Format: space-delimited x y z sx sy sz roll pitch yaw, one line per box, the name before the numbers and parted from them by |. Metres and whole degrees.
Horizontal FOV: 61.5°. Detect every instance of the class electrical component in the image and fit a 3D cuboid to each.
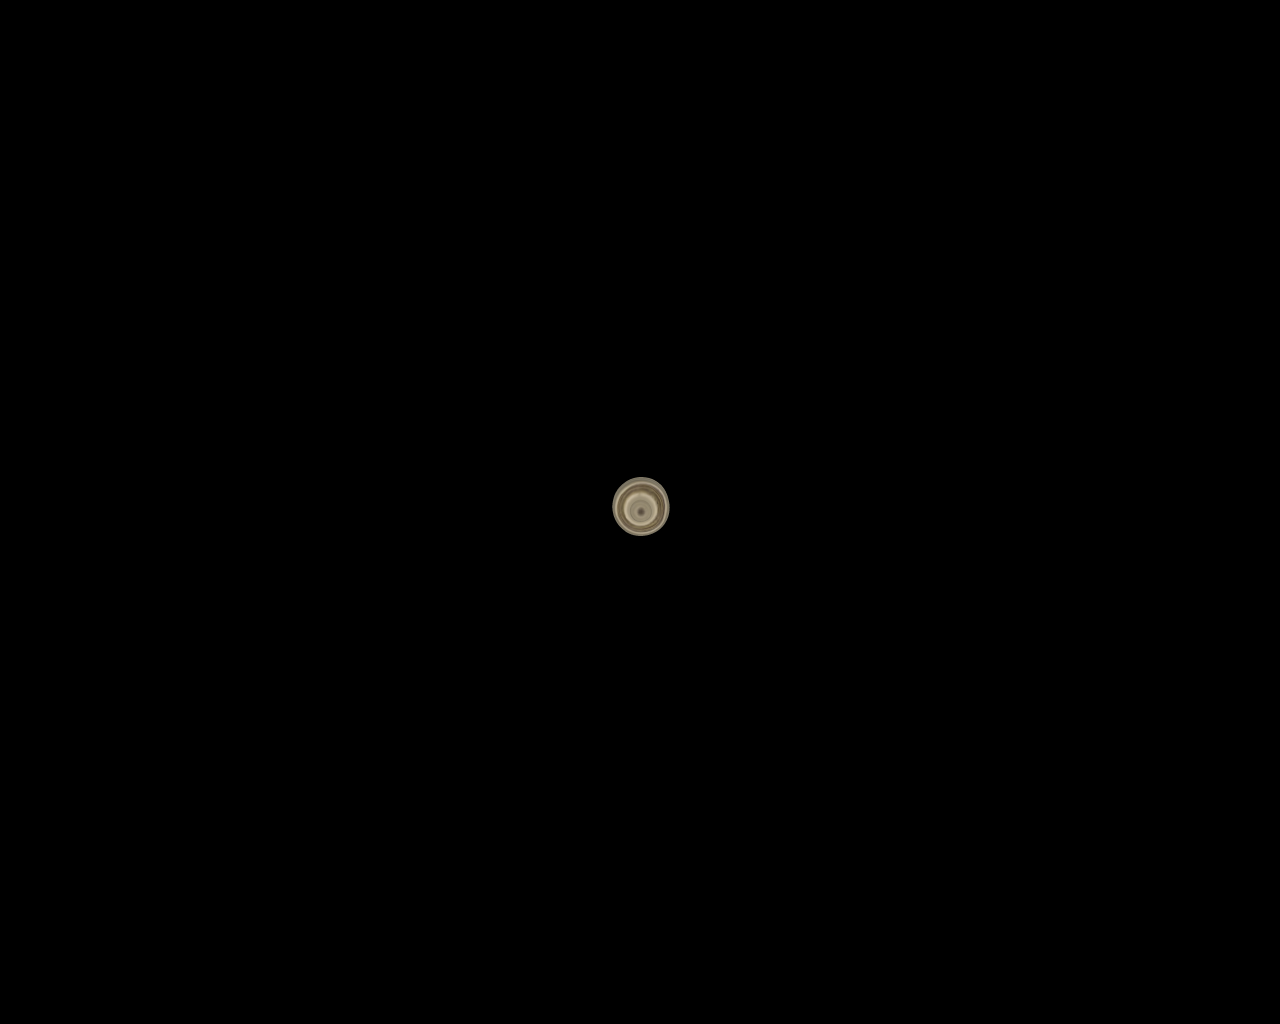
electrical component | 0.001 -0.003 0.650 0.035 0.035 0.061 0 5 0
